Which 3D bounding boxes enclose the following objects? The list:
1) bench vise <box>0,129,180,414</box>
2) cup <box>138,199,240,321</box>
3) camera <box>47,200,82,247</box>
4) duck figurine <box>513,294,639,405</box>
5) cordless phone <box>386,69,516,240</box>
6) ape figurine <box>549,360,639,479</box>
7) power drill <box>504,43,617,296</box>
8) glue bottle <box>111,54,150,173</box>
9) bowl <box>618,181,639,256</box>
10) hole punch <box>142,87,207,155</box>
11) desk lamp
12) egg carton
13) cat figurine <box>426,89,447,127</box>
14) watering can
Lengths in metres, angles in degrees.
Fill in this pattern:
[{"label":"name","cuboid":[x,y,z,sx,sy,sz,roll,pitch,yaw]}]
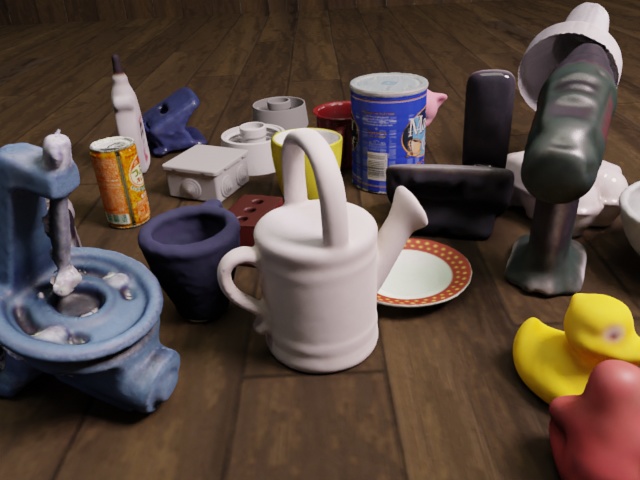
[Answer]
[{"label":"bench vise","cuboid":[-0.216,0.030,0.414,0.207,0.220,0.121,-2,29,3]},{"label":"cup","cuboid":[-0.115,0.020,0.550,0.091,0.095,0.118,2,30,9]},{"label":"camera","cuboid":[-0.313,0.013,0.575,0.137,0.101,0.142,-15,31,-20]},{"label":"duck figurine","cuboid":[0.198,0.078,0.428,0.078,0.086,0.104,-26,37,-35]},{"label":"cordless phone","cuboid":[0.149,-0.103,0.654,0.147,0.185,0.094,2,30,10]},{"label":"ape figurine","cuboid":[0.183,0.115,0.357,0.076,0.092,0.077,-27,37,-36]},{"label":"power drill","cuboid":[0.233,-0.064,0.552,0.075,0.209,0.230,10,32,23]},{"label":"glue bottle","cuboid":[-0.290,-0.190,0.862,0.037,0.173,0.078,-9,30,-11]},{"label":"bowl","cuboid":[0.378,0.001,0.559,0.167,0.075,0.167,-2,29,1]},{"label":"hole punch","cuboid":[-0.251,-0.202,0.964,0.101,0.091,0.108,-15,31,-21]},{"label":"desk lamp","cuboid":[0.346,-0.205,0.790,0.117,0.214,0.204,12,33,25]},{"label":"egg carton","cuboid":[0.287,-0.064,0.691,0.107,0.069,0.149,-17,32,-24]},{"label":"cat figurine","cuboid":[0.129,-0.197,0.894,0.127,0.118,0.067,11,32,23]},{"label":"watering can","cuboid":[0.003,0.001,0.472,0.173,0.194,0.100,-27,37,-36]}]
